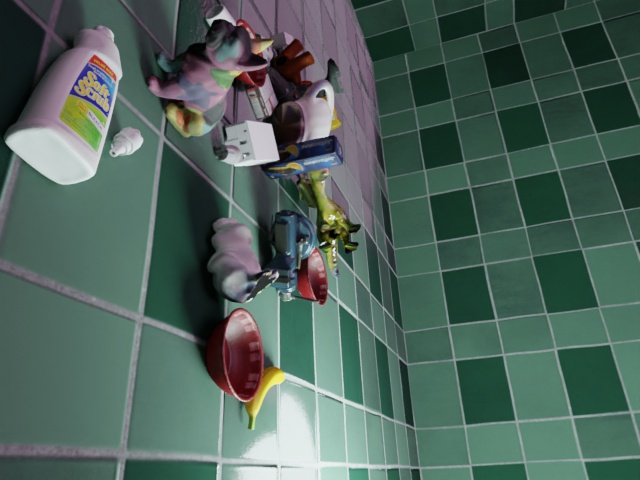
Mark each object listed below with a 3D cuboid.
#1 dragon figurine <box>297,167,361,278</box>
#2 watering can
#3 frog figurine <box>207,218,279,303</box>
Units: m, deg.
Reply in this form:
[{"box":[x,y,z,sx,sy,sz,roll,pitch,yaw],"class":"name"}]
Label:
[{"box":[0.004,-0.074,1.467,0.401,0.123,0.247,96,-30,-56],"class":"dragon figurine"},{"box":[-0.047,-0.280,1.456,0.227,0.105,0.341,-24,135,-52],"class":"watering can"},{"box":[-0.166,0.036,0.974,0.161,0.121,0.138,45,21,13],"class":"frog figurine"}]
